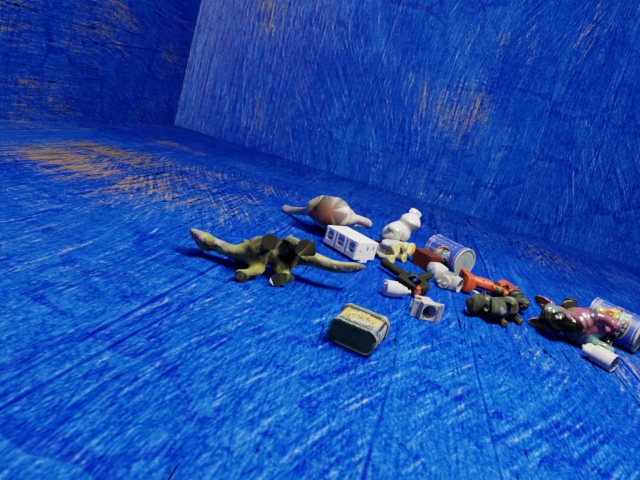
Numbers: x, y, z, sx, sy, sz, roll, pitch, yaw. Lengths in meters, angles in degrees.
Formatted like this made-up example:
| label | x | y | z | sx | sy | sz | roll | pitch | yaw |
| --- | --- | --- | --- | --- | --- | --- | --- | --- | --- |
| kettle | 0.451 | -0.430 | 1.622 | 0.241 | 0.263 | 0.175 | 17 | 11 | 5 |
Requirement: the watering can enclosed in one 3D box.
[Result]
| label | x | y | z | sx | sy | sz | roll | pitch | yaw |
| --- | --- | --- | --- | --- | --- | --- | --- | --- | --- |
| watering can | 0.005 | -0.090 | 1.783 | 0.348 | 0.105 | 0.222 | 11 | -7 | 14 |

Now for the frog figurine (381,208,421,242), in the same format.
| label | x | y | z | sx | sy | sz | roll | pitch | yaw |
| --- | --- | --- | --- | --- | --- | --- | --- | --- | --- |
| frog figurine | 0.284 | -0.041 | 1.809 | 0.124 | 0.158 | 0.137 | 24 | 15 | 36 |

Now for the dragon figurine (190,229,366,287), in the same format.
| label | x | y | z | sx | sy | sz | roll | pitch | yaw |
| --- | --- | --- | --- | --- | --- | --- | --- | --- | --- |
| dragon figurine | -0.114 | 0.028 | 1.268 | 0.409 | 0.121 | 0.244 | 10 | 7 | -26 |
